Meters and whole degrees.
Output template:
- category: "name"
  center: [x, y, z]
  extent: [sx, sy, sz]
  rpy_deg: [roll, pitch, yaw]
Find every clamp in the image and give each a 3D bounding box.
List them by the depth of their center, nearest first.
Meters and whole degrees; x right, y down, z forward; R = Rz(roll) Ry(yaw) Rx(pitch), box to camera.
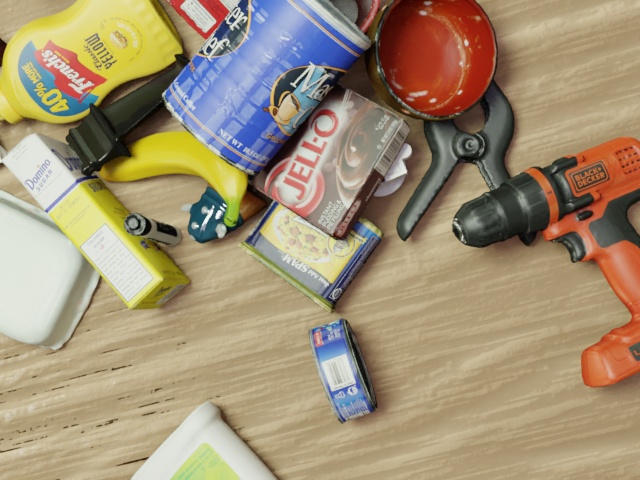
- category: "clamp"
  center: [0.139, -0.073, 0.931]
  extent: [0.120, 0.039, 0.171]
  rpy_deg: [11, 86, -3]

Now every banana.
- category: "banana"
  center: [-0.122, -0.065, 0.928]
  extent: [0.198, 0.037, 0.069]
  rpy_deg: [18, 60, 46]

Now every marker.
- category: "marker"
  center: [-0.144, -0.008, 0.924]
  extent: [0.020, 0.121, 0.020]
  rpy_deg: [-1, 85, 7]

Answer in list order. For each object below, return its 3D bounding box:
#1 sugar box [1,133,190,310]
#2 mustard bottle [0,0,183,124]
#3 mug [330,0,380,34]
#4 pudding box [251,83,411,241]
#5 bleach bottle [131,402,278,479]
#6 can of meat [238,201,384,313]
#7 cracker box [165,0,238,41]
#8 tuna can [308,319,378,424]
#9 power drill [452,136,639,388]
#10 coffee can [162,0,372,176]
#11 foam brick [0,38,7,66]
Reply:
- category: "sugar box"
  center: [-0.196, -0.016, 0.947]
  extent: [0.048, 0.093, 0.176]
  rpy_deg: [-41, 83, 4]
- category: "mustard bottle"
  center: [-0.227, -0.161, 0.967]
  extent: [0.192, 0.058, 0.096]
  rpy_deg: [-31, 120, 6]
- category: "mug"
  center: [0.009, -0.191, 0.933]
  extent: [0.093, 0.081, 0.117]
  rpy_deg: [2, 87, 8]
- category: "pudding box"
  center: [0.009, -0.069, 0.890]
  extent: [0.090, 0.039, 0.113]
  rpy_deg: [32, 89, 23]
- category: "bleach bottle"
  center: [-0.043, 0.262, 0.926]
  extent: [0.251, 0.068, 0.102]
  rpy_deg: [43, 93, 6]
- category: "can of meat"
  center: [-0.006, 0.001, 0.938]
  extent: [0.102, 0.057, 0.084]
  rpy_deg: [35, 90, 8]
- category: "cracker box"
  center: [-0.062, -0.287, 0.911]
  extent: [0.214, 0.072, 0.164]
  rpy_deg: [-44, 39, 4]
- category: "tuna can"
  center: [0.020, 0.111, 0.913]
  extent: [0.034, 0.086, 0.086]
  rpy_deg: [-20, 84, 5]
- category: "power drill"
  center: [0.219, 0.023, 0.884]
  extent: [0.184, 0.057, 0.187]
  rpy_deg: [-22, 87, -13]
- category: "coffee can"
  center: [-0.043, -0.137, 0.849]
  extent: [0.103, 0.102, 0.140]
  rpy_deg: [44, 104, 8]
- category: "foam brick"
  center: [-0.332, -0.180, 0.983]
  extent: [0.053, 0.078, 0.051]
  rpy_deg: [43, 94, 8]
